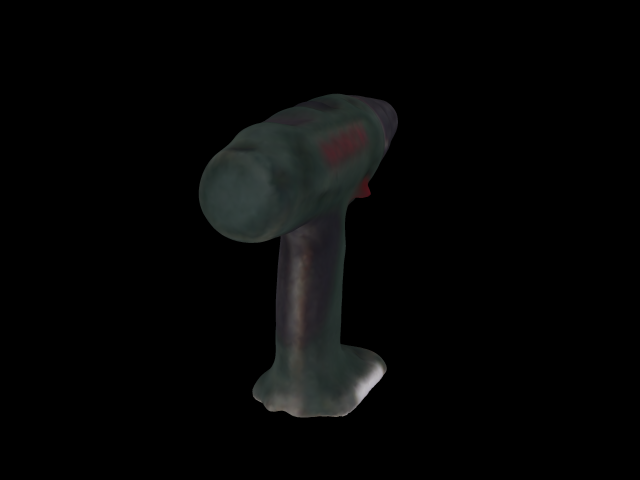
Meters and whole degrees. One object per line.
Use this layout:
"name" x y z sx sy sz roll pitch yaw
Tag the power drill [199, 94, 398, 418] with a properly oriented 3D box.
"power drill" 0.004 0.001 0.400 0.075 0.208 0.230 4 10 24
